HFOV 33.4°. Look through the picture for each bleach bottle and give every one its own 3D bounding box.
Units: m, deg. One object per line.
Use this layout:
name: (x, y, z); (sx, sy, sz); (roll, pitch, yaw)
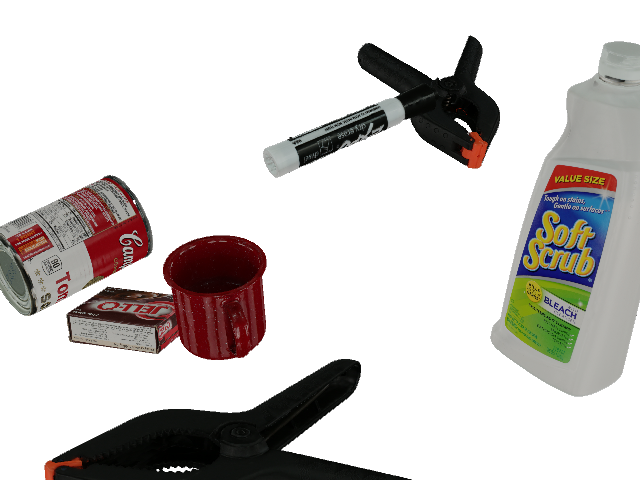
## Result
bleach bottle: (0.184, -0.017, 0.747); (0.067, 0.251, 0.103); (-19, 37, -33)

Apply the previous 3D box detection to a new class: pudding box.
pudding box: (-0.209, 0.087, 1.182); (0.114, 0.039, 0.090); (4, 17, 19)

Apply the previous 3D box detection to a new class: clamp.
clamp: (0.100, -0.129, 0.950); (0.120, 0.039, 0.171); (-5, 42, -4)
clamp: (-0.041, 0.114, 0.579); (0.209, 0.036, 0.165); (-2, 21, -13)

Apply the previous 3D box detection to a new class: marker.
marker: (0.021, -0.070, 0.657); (0.121, 0.020, 0.020); (-25, 9, -20)

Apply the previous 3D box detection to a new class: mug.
mug: (-0.087, 0.060, 0.963); (0.093, 0.081, 0.117); (-17, 37, -19)

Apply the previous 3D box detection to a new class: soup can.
soup can: (-0.183, 0.003, 0.775); (0.102, 0.068, 0.069); (-30, 16, -31)
